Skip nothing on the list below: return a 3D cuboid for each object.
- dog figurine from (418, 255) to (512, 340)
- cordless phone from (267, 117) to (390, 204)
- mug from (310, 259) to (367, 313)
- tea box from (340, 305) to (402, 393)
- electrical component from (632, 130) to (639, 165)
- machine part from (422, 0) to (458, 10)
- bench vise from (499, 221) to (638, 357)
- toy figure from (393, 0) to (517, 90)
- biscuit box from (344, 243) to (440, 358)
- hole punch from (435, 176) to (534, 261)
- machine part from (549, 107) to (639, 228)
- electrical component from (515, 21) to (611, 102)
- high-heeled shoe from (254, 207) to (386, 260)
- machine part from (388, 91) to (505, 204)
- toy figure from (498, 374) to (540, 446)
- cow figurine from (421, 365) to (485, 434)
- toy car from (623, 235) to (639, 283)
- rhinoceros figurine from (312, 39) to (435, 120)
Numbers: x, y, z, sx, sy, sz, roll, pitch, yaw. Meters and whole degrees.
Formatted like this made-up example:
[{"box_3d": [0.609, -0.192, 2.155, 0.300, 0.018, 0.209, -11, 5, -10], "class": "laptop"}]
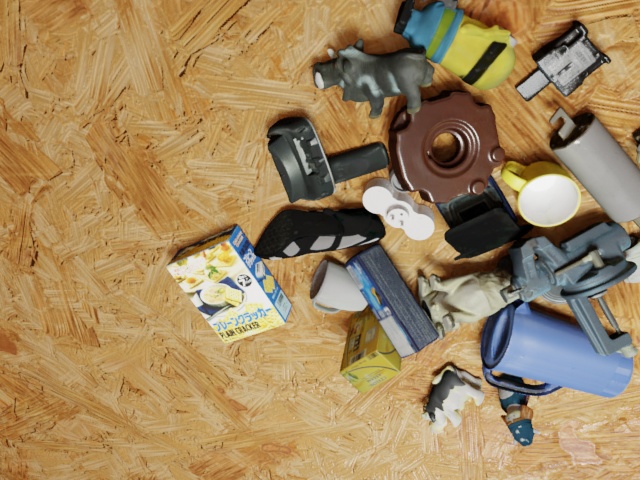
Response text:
[{"box_3d": [0.288, 0.099, 0.979, 0.191, 0.172, 0.121, -14, 86, -9], "class": "dog figurine"}, {"box_3d": [0.015, -0.148, 0.898, 0.184, 0.089, 0.146, -17, 115, 9], "class": "cordless phone"}, {"box_3d": [0.039, 0.103, 1.033, 0.107, 0.081, 0.109, 20, 118, -11], "class": "mug"}, {"box_3d": [0.102, 0.193, 1.019, 0.098, 0.170, 0.068, -37, 106, 30], "class": "tea box"}, {"box_3d": [0.519, -0.130, 0.804, 0.078, 0.045, 0.102, -37, 107, 30], "class": "electrical component"}, {"box_3d": [0.137, -0.367, 0.734, 0.139, 0.084, 0.039, 33, 147, 1], "class": "machine part"}, {"box_3d": [0.415, 0.088, 0.855, 0.224, 0.129, 0.240, -28, 87, -11], "class": "bench vise"}, {"box_3d": [0.191, -0.280, 0.765, 0.180, 0.082, 0.089, 20, 122, -3], "class": "toy figure"}, {"box_3d": [0.127, 0.107, 0.967, 0.202, 0.063, 0.059, 59, 148, 10], "class": "biscuit box"}, {"box_3d": [0.266, -0.036, 0.905, 0.142, 0.092, 0.115, -29, 140, 23], "class": "hole punch"}, {"box_3d": [0.432, -0.108, 0.819, 0.243, 0.079, 0.079, 43, 120, -13], "class": "machine part"}, {"box_3d": [0.341, -0.246, 0.773, 0.119, 0.048, 0.074, -37, 107, 27], "class": "electrical component"}, {"box_3d": [-0.002, -0.003, 1.001, 0.145, 0.086, 0.249, 21, 149, -38], "class": "high-heeled shoe"}, {"box_3d": [0.193, -0.142, 0.826, 0.179, 0.056, 0.179, -1, 105, -5], "class": "machine part"}, {"box_3d": [0.382, 0.329, 1.049, 0.058, 0.154, 0.064, 16, 124, -1], "class": "toy figure"}, {"box_3d": [0.262, 0.339, 1.133, 0.098, 0.068, 0.167, 32, 119, -1], "class": "cow figurine"}, {"box_3d": [0.574, 0.006, 0.869, 0.202, 0.056, 0.073, -32, 110, 27], "class": "toy car"}, {"box_3d": [0.073, -0.240, 0.793, 0.191, 0.073, 0.112, 10, 157, 38], "class": "rhinoceros figurine"}]
